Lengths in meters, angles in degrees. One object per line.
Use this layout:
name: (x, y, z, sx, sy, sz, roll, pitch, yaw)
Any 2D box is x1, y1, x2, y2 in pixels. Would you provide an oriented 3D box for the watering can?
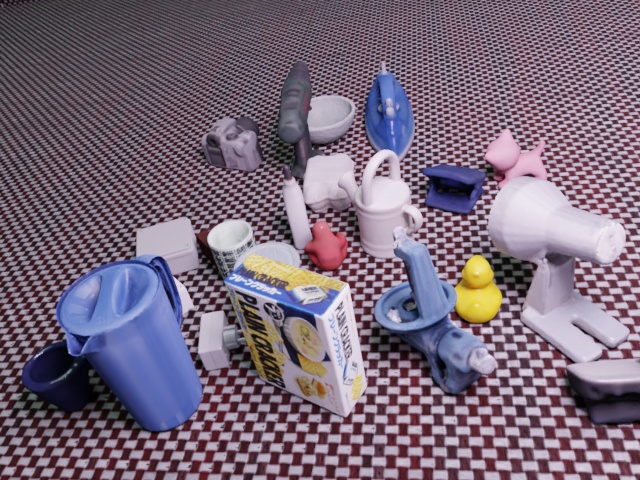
watering can: (0.104, -0.071, 1.018, 0.172, 0.194, 0.101, 8, 43, 23)

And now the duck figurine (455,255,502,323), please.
duck figurine: (0.246, 0.070, 0.899, 0.077, 0.086, 0.104, 2, 41, 16)

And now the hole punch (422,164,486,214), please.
hole punch: (0.260, -0.118, 1.117, 0.108, 0.091, 0.101, 16, 47, 30)

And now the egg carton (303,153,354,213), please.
egg carton: (0.018, -0.123, 1.200, 0.107, 0.069, 0.150, -5, 40, 9)

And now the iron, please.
iron: (0.160, -0.300, 1.320, 0.118, 0.142, 0.258, -7, 39, 6)

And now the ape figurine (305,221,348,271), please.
ape figurine: (0.009, 0.004, 1.032, 0.077, 0.092, 0.076, -7, 39, 6)

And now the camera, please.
camera: (-0.196, -0.246, 1.376, 0.142, 0.101, 0.137, 15, 46, 29)

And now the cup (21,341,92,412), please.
cup: (-0.376, 0.212, 0.876, 0.118, 0.095, 0.091, -21, 40, -11)

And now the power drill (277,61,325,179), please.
power drill: (-0.042, -0.254, 1.262, 0.075, 0.209, 0.229, -4, 40, 10)

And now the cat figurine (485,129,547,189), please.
cat figurine: (0.379, -0.162, 1.119, 0.127, 0.118, 0.067, -10, 39, 2)

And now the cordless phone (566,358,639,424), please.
cordless phone: (0.390, 0.138, 0.703, 0.147, 0.185, 0.094, -8, 39, 5)

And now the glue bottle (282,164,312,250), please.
glue bottle: (-0.047, -0.068, 1.068, 0.037, 0.173, 0.078, -13, 39, -2)

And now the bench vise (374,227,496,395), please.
bench vise: (0.162, 0.089, 0.791, 0.206, 0.220, 0.122, 21, 49, 34)

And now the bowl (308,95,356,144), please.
bowl: (0.008, -0.281, 1.388, 0.167, 0.075, 0.167, -7, 39, 6)

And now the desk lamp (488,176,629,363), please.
desk lamp: (0.344, 0.032, 0.819, 0.118, 0.214, 0.202, -27, 42, -18)
